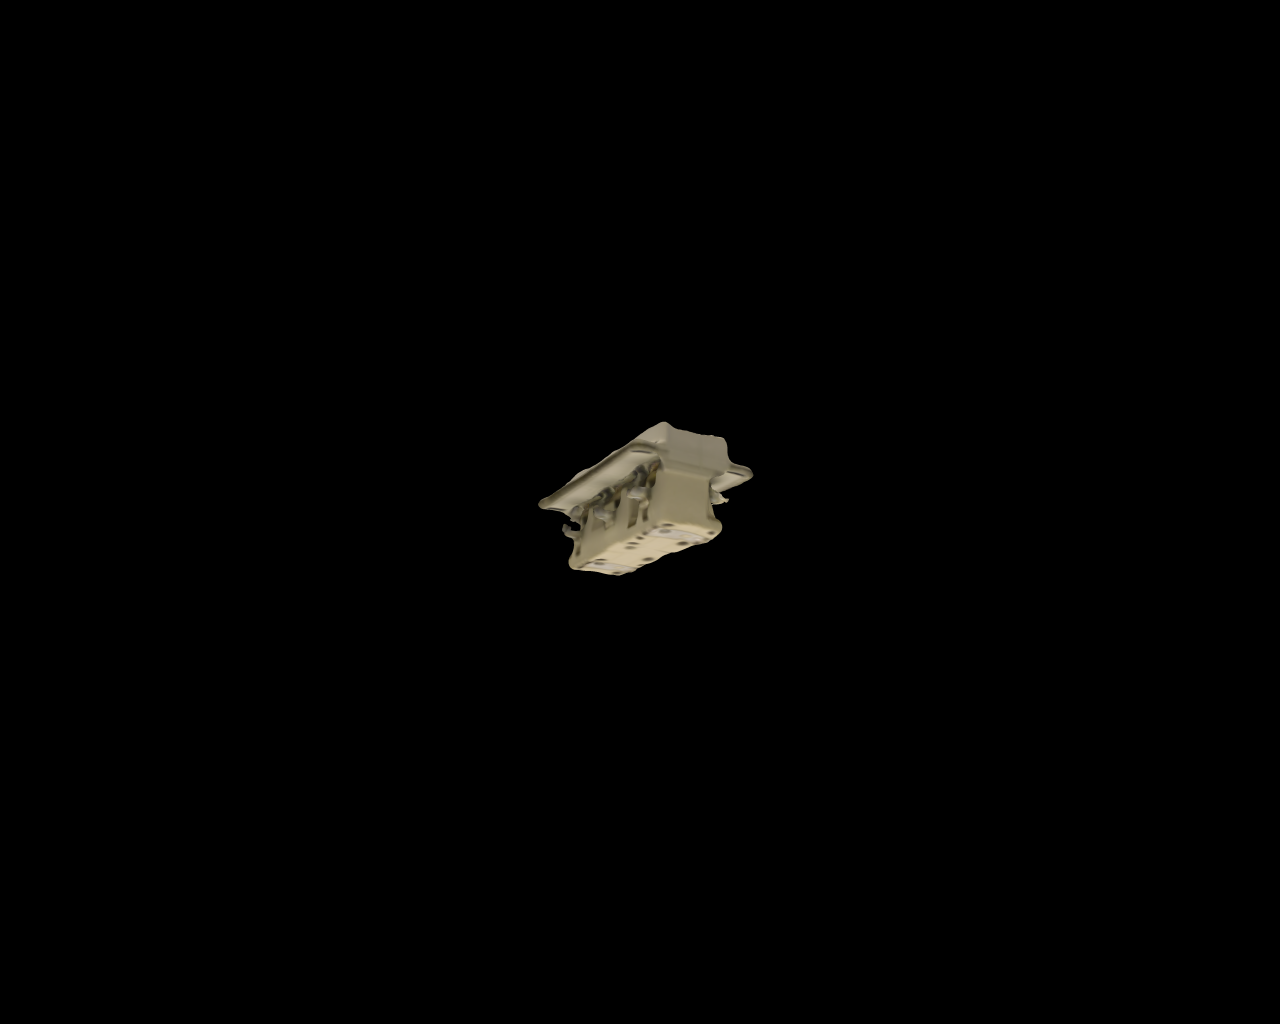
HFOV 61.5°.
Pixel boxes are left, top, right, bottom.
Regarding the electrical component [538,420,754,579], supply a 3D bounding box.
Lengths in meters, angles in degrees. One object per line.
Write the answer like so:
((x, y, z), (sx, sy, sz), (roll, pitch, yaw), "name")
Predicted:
((0.001, -0.003, 0.650), (0.079, 0.063, 0.121), (11, -21, -30), "electrical component")
